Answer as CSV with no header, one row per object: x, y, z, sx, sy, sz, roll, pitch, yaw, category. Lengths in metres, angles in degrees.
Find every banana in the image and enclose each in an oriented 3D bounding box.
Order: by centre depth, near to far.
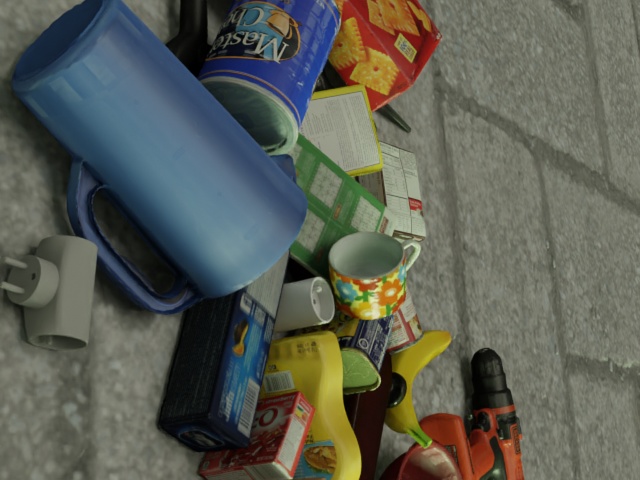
0.101,0.154,1.185,0.069,0.037,0.197,30,35,-5,banana

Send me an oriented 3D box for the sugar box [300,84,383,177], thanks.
-0.019,-0.097,1.067,0.175,0.048,0.093,-15,92,-38,sugar box

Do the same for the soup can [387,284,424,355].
0.063,0.067,1.150,0.068,0.069,0.102,-35,108,-55,soup can

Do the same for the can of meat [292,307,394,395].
0.017,0.102,1.038,0.057,0.102,0.083,55,36,-29,can of meat

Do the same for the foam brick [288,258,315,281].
-0.007,0.001,1.082,0.078,0.051,0.053,62,36,-21,foam brick

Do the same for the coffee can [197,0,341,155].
-0.049,-0.159,0.962,0.102,0.103,0.140,46,51,-38,coffee can

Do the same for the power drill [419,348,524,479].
0.187,0.230,1.287,0.187,0.057,0.184,-5,83,-57,power drill

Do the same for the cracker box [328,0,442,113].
0.038,-0.268,1.180,0.213,0.072,0.164,52,33,-13,cracker box

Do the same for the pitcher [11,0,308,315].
-0.134,-0.066,0.858,0.242,0.145,0.149,49,23,-30,pitcher

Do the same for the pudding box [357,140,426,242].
0.082,-0.054,1.250,0.089,0.039,0.113,11,68,-54,pudding box

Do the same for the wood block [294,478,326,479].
-0.077,0.259,0.847,0.205,0.090,0.091,-6,84,-58,wood block

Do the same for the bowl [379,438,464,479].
0.100,0.294,1.133,0.161,0.055,0.162,26,58,-50,bowl

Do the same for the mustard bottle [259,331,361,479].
-0.011,0.183,0.968,0.058,0.096,0.191,-8,85,-58,mustard bottle

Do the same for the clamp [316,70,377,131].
-0.018,-0.153,1.136,0.210,0.036,0.164,57,39,-26,clamp

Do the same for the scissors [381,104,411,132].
0.072,-0.160,1.266,0.201,0.016,0.096,42,19,-41,scissors

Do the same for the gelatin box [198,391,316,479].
-0.054,0.172,0.914,0.030,0.089,0.073,51,41,-29,gelatin box

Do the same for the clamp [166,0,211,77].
-0.116,-0.177,0.992,0.120,0.039,0.171,54,39,-29,clamp
